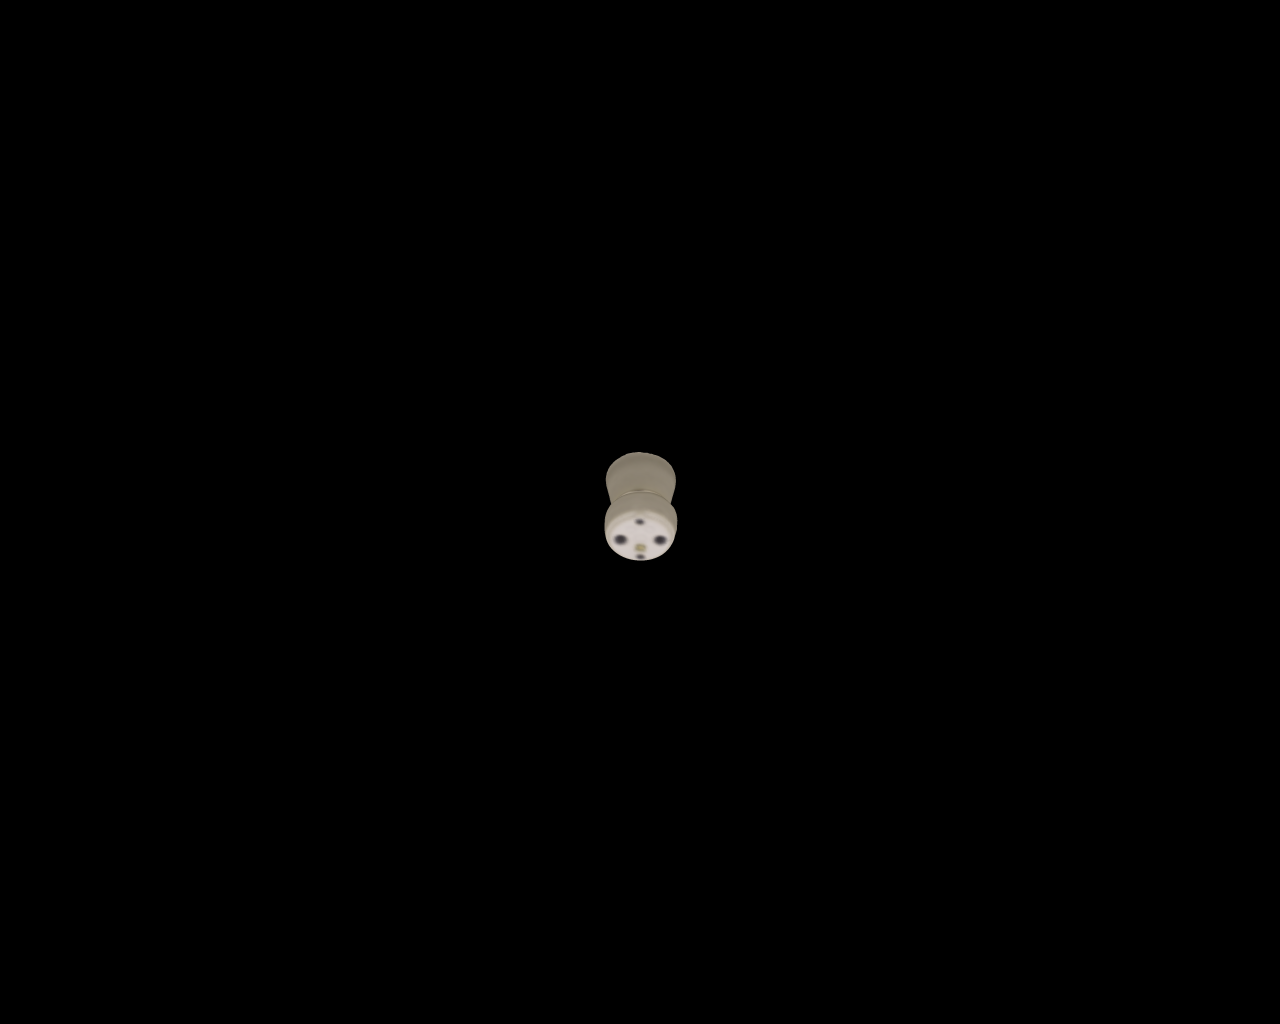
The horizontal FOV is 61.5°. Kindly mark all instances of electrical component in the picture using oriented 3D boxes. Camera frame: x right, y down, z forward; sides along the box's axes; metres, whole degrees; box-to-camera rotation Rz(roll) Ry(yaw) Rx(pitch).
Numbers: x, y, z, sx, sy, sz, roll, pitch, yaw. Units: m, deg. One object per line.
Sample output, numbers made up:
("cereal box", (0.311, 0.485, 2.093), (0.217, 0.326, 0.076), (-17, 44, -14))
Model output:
("electrical component", (0.001, -0.003, 0.650), (0.045, 0.044, 0.055), (0, 44, 0))
